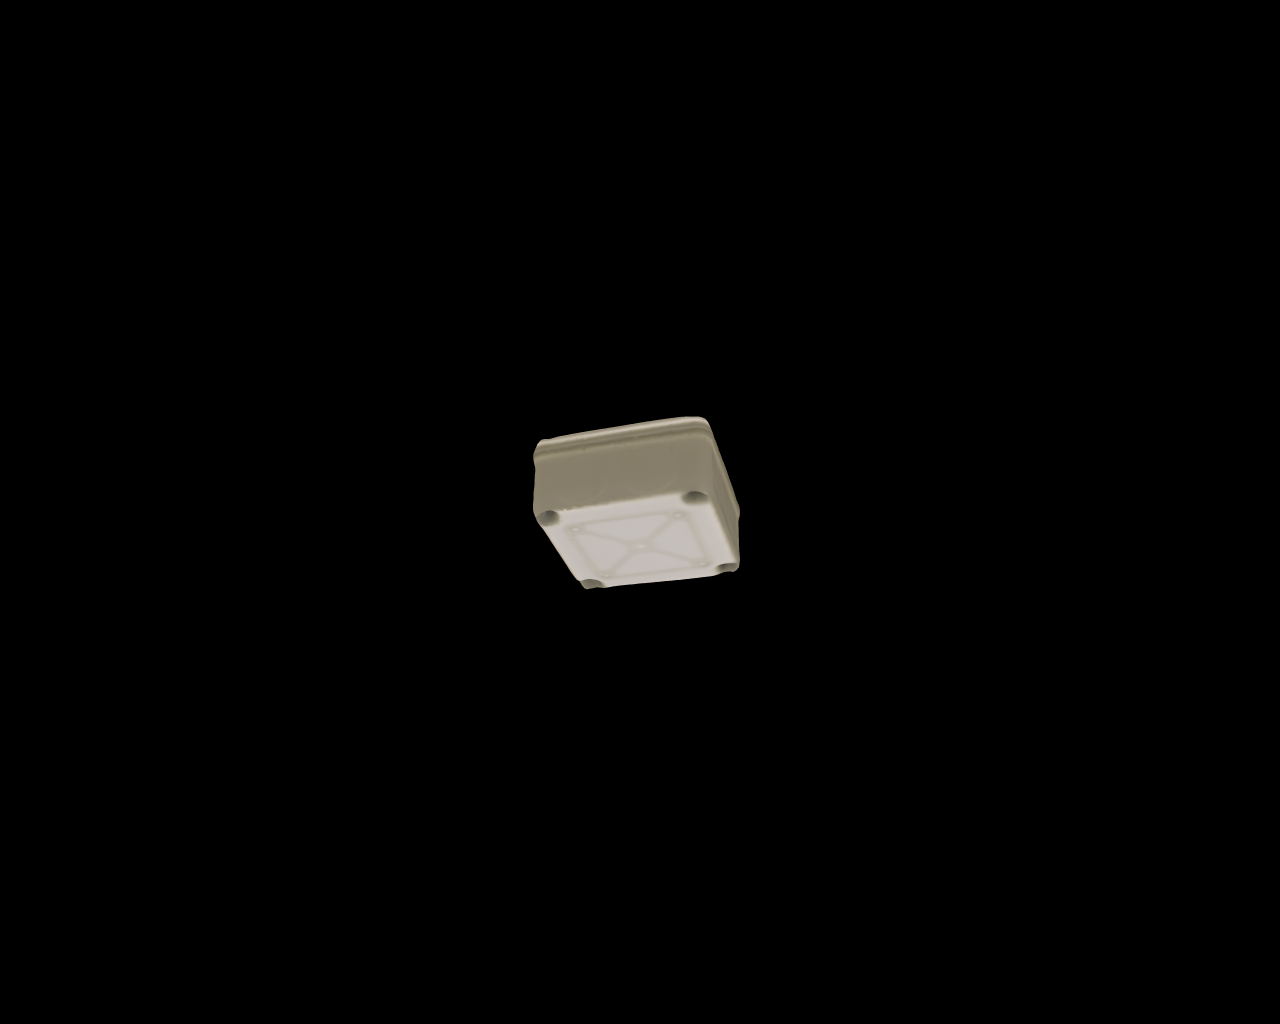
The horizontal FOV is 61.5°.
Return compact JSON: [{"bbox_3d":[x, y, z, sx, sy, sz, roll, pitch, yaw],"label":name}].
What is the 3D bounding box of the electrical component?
[{"bbox_3d":[0.001,-0.003,0.650,0.109,0.056,0.108,-8,-31,13],"label":"electrical component"}]
